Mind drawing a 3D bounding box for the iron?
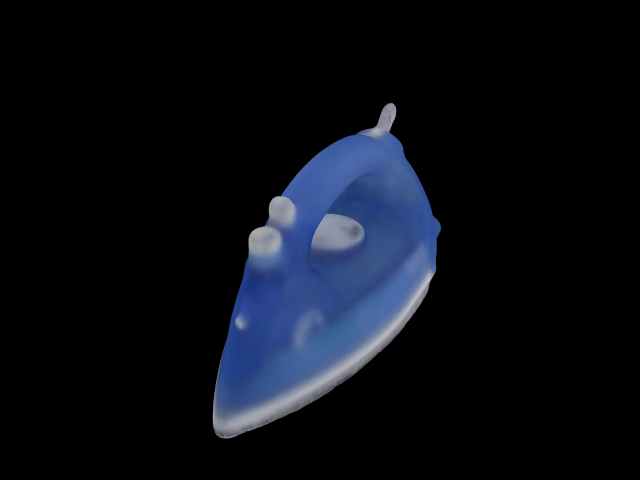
[{"bbox_3d":[0.004,0.001,0.400,0.118,0.141,0.259,14,32,24],"label":"iron"}]
